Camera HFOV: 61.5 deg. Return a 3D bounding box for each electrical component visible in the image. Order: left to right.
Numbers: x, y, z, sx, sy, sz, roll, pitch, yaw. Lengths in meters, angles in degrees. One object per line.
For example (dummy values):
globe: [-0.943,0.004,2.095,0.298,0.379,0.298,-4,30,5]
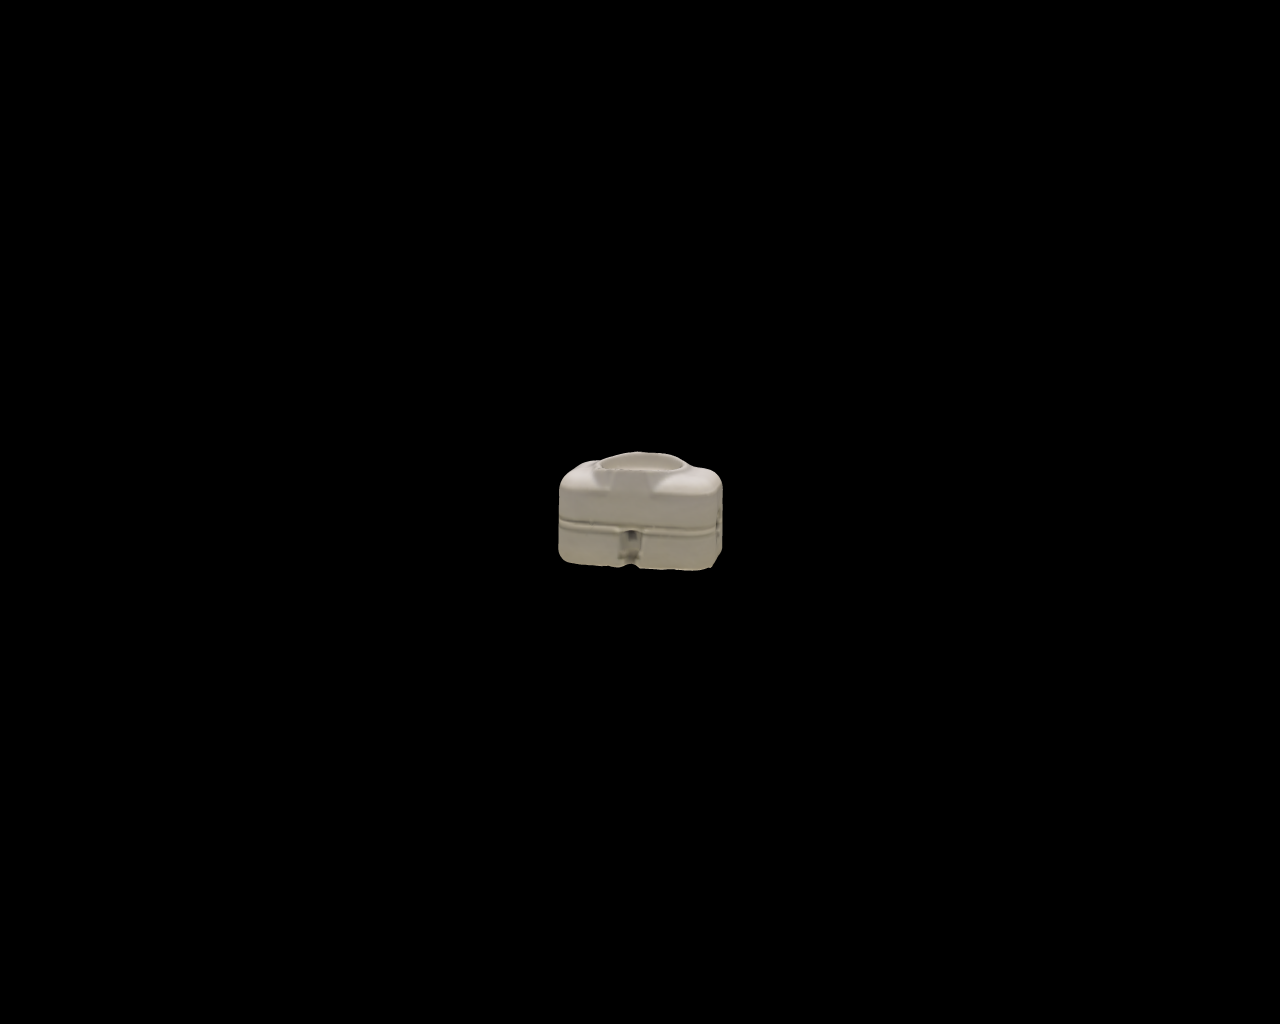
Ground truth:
electrical component: [0.001,-0.003,0.650,0.095,0.059,0.054,4,16,14]
